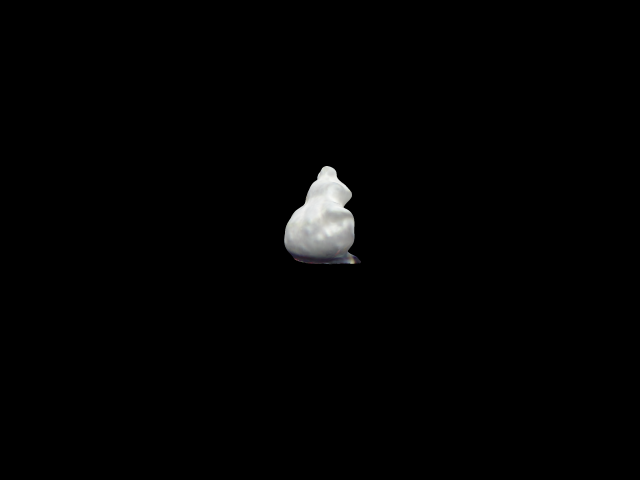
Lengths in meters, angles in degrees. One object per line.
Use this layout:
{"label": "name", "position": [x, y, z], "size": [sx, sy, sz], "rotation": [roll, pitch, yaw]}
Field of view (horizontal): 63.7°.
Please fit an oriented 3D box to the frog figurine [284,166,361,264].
{"label": "frog figurine", "position": [0.003, -0.043, 0.850], "size": [0.123, 0.159, 0.137], "rotation": [-2, 5, -27]}
